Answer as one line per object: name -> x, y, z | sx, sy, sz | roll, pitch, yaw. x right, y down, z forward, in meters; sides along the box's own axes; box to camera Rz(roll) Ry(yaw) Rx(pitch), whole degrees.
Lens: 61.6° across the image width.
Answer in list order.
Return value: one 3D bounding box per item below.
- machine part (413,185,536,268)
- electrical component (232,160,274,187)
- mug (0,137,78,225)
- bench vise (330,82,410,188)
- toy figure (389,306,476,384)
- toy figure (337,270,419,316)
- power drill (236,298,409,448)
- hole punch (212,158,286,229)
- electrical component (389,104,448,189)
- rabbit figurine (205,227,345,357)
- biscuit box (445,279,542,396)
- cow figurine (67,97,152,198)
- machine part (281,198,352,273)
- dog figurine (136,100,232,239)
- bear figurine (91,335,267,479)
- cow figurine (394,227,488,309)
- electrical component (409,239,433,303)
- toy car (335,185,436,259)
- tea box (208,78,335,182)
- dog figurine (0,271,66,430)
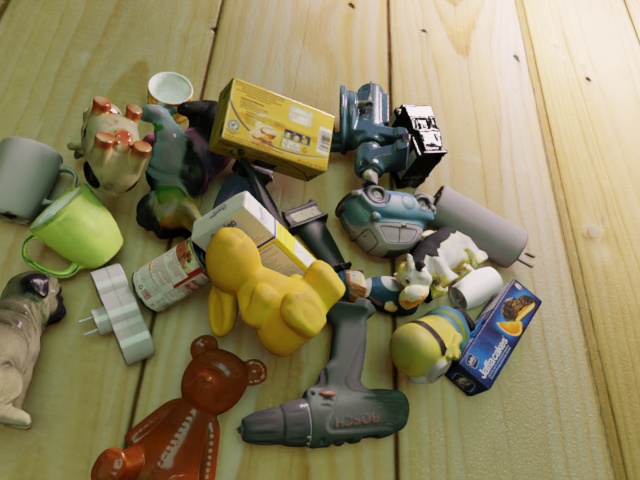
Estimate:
machine part -> 0.270, -0.024, 0.939 | 0.243, 0.079, 0.079 | 29, 57, 1
electrical component -> -0.106, -0.110, 0.877 | 0.078, 0.045, 0.102 | 25, 48, -20
mug -> -0.408, -0.075, 0.759 | 0.109, 0.081, 0.107 | 17, 68, -22
bench vise -> 0.032, -0.177, 0.932 | 0.241, 0.128, 0.223 | 0, 70, 6
toy figure -> 0.164, 0.145, 0.783 | 0.089, 0.082, 0.180 | 36, 32, 18
toy figure -> 0.077, 0.078, 0.834 | 0.154, 0.064, 0.057 | 15, 89, -12
power drill -> 0.007, 0.178, 0.743 | 0.232, 0.086, 0.207 | 7, 55, -12
hole punch -> -0.106, -0.032, 0.801 | 0.092, 0.142, 0.116 | -27, 45, 7
electrical component -> 0.165, -0.176, 0.969 | 0.058, 0.115, 0.134 | -4, 65, -23
rabbit figurine -> -0.077, 0.059, 0.685 | 0.173, 0.162, 0.122 | 44, 44, -9
biscuit box -> 0.275, 0.152, 0.852 | 0.063, 0.059, 0.203 | 41, 58, 7
cow figurine -> -0.301, -0.133, 0.763 | 0.085, 0.127, 0.195 | 10, 34, -35
machine part -> -0.002, -0.003, 0.866 | 0.084, 0.039, 0.139 | -23, 69, -36
dog figurine -> -0.192, -0.093, 0.818 | 0.191, 0.108, 0.219 | -12, 70, -25
bear figurine -> -0.151, 0.210, 0.631 | 0.120, 0.132, 0.196 | 30, 75, 6
cow figurine -> 0.167, 0.036, 0.817 | 0.167, 0.068, 0.098 | -25, 70, -34
electrical component -> 0.182, 0.036, 0.895 | 0.075, 0.047, 0.119 | 31, 57, 0
toy car -> 0.107, -0.021, 0.874 | 0.162, 0.109, 0.103 | 7, 68, -18
tea box -> -0.071, -0.159, 0.801 | 0.169, 0.068, 0.098 | 16, 75, -24
dog figurine -> -0.366, 0.108, 0.614 | 0.121, 0.172, 0.190 | 17, 65, -21
